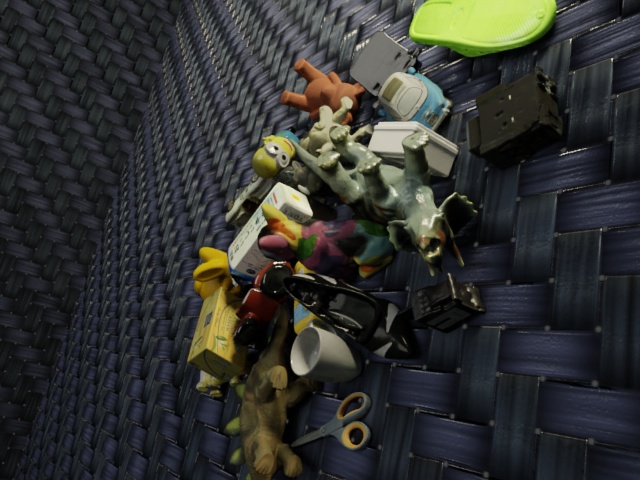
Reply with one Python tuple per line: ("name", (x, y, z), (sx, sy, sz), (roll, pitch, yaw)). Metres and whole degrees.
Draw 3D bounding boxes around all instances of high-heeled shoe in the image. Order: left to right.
("high-heeled shoe", (0.041, 0.115, 0.871), (0.249, 0.145, 0.086), (26, 93, 59))

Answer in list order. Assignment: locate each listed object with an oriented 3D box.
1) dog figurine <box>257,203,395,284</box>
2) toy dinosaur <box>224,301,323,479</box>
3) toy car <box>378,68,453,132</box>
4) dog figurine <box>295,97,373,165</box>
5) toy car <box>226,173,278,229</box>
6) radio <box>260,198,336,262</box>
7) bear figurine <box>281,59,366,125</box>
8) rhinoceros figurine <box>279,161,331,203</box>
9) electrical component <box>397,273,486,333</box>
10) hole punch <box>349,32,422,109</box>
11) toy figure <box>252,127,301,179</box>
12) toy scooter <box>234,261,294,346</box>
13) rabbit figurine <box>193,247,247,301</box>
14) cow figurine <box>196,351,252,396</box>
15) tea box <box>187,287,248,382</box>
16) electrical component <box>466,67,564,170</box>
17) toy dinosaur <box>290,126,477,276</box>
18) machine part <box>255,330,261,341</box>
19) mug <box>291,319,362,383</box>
("dog figurine", (-0.002, -0.003, 0.941), (0.191, 0.219, 0.108), (-28, 52, 44))
("toy dinosaur", (-0.095, 0.288, 0.995), (0.198, 0.105, 0.471), (-32, 35, 47))
("toy car", (0.159, -0.249, 0.975), (0.109, 0.103, 0.162), (-54, 33, 19))
("dog figurine", (-0.002, -0.188, 1.125), (0.190, 0.121, 0.172), (-30, 4, 45))
("toy car", (-0.165, -0.103, 1.364), (0.201, 0.073, 0.056), (-43, 36, 31))
("radio", (-0.067, -0.022, 1.173), (0.230, 0.073, 0.131), (6, 76, 54))
("bear figurine", (0.010, -0.327, 1.214), (0.120, 0.132, 0.196), (-64, 27, 11))
("rhinoceros figurine", (-0.031, -0.130, 1.160), (0.073, 0.112, 0.190), (-65, 25, -2))
("electrical component", (0.165, 0.099, 0.771), (0.119, 0.074, 0.048), (-35, 43, 32))
("hole punch", (0.141, -0.340, 1.089), (0.116, 0.092, 0.142), (48, 110, 22))
("toy figure", (-0.097, -0.205, 1.276), (0.089, 0.082, 0.180), (-61, 0, 33))
("toy scooter", (-0.117, 0.125, 1.069), (0.184, 0.075, 0.135), (-59, 6, -12))
("rabbit figurine", (-0.206, 0.073, 1.230), (0.173, 0.162, 0.122), (-42, 30, 41))
("cow figurine", (-0.203, 0.276, 1.189), (0.167, 0.068, 0.098), (-35, 38, 37))
("tea box", (-0.201, 0.192, 1.108), (0.068, 0.098, 0.170), (-38, 30, 27))
("electrical component", (0.282, -0.173, 0.795), (0.134, 0.058, 0.115), (-27, 47, 43))
("toy dinosaur", (0.096, -0.076, 0.868), (0.131, 0.192, 0.405), (-35, 31, -14))
("machine part", (-0.130, 0.147, 1.190), (0.138, 0.039, 0.084), (-65, 28, 4))
("mug", (0.014, 0.189, 0.898), (0.081, 0.107, 0.110), (-45, 34, 27))
